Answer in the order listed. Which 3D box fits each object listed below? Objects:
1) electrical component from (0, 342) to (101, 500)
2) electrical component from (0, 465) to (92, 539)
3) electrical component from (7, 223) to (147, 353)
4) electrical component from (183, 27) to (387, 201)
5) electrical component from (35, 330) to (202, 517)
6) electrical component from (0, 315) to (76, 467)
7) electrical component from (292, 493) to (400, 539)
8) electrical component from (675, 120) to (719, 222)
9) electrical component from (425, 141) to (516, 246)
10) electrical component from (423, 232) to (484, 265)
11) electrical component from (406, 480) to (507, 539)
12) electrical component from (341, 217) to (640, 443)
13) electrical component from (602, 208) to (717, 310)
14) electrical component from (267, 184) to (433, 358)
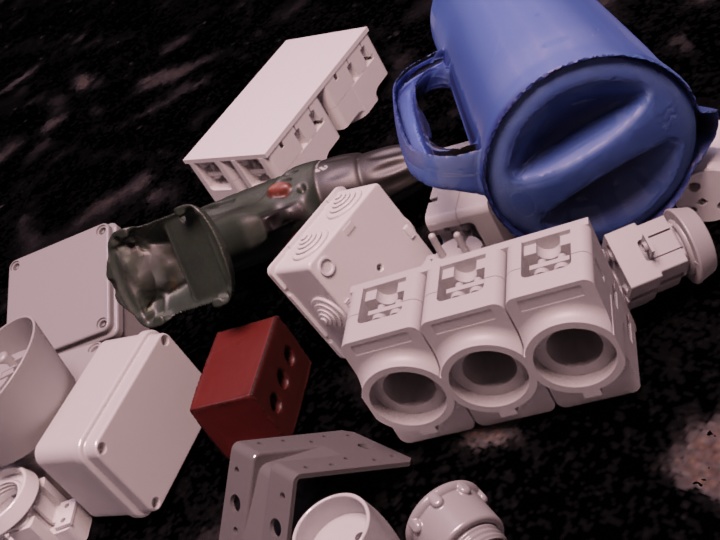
[{"bbox_3d":[-0.232,0.119,0.804,0.109,0.056,0.108,-17,36,22],"label":"electrical component"},{"bbox_3d":[-0.233,0.171,0.736,0.078,0.057,0.058,-22,34,15],"label":"electrical component"},{"bbox_3d":[-0.234,0.031,0.894,0.109,0.056,0.108,-20,56,17],"label":"electrical component"},{"bbox_3d":[-0.064,-0.142,1.008,0.105,0.060,0.186,1,45,40],"label":"electrical component"},{"bbox_3d":[-0.158,0.106,0.742,0.057,0.078,0.113,-11,38,34],"label":"electrical component"},{"bbox_3d":[-0.249,0.086,0.748,0.099,0.064,0.099,-21,34,16],"label":"electrical component"},{"bbox_3d":[-0.013,0.163,0.549,0.079,0.077,0.043,-29,33,4],"label":"electrical component"},{"bbox_3d":[0.221,-0.064,0.686,0.045,0.045,0.055,-15,37,24],"label":"electrical component"},{"bbox_3d":[0.089,-0.052,0.773,0.056,0.050,0.089,-13,37,27],"label":"electrical component"},{"bbox_3d":[0.069,0.004,0.692,0.083,0.075,0.047,-2,43,38],"label":"electrical component"},{"bbox_3d":[0.057,0.142,0.551,0.048,0.048,0.062,-37,42,-8],"label":"electrical component"},{"bbox_3d":[0.076,0.041,0.624,0.150,0.089,0.061,-17,36,22],"label":"electrical component"},{"bbox_3d":[0.177,-0.008,0.640,0.055,0.066,0.048,-22,68,0],"label":"electrical component"},{"bbox_3d":[0.000,0.000,0.735,0.048,0.099,0.099,-7,39,53],"label":"electrical component"}]
